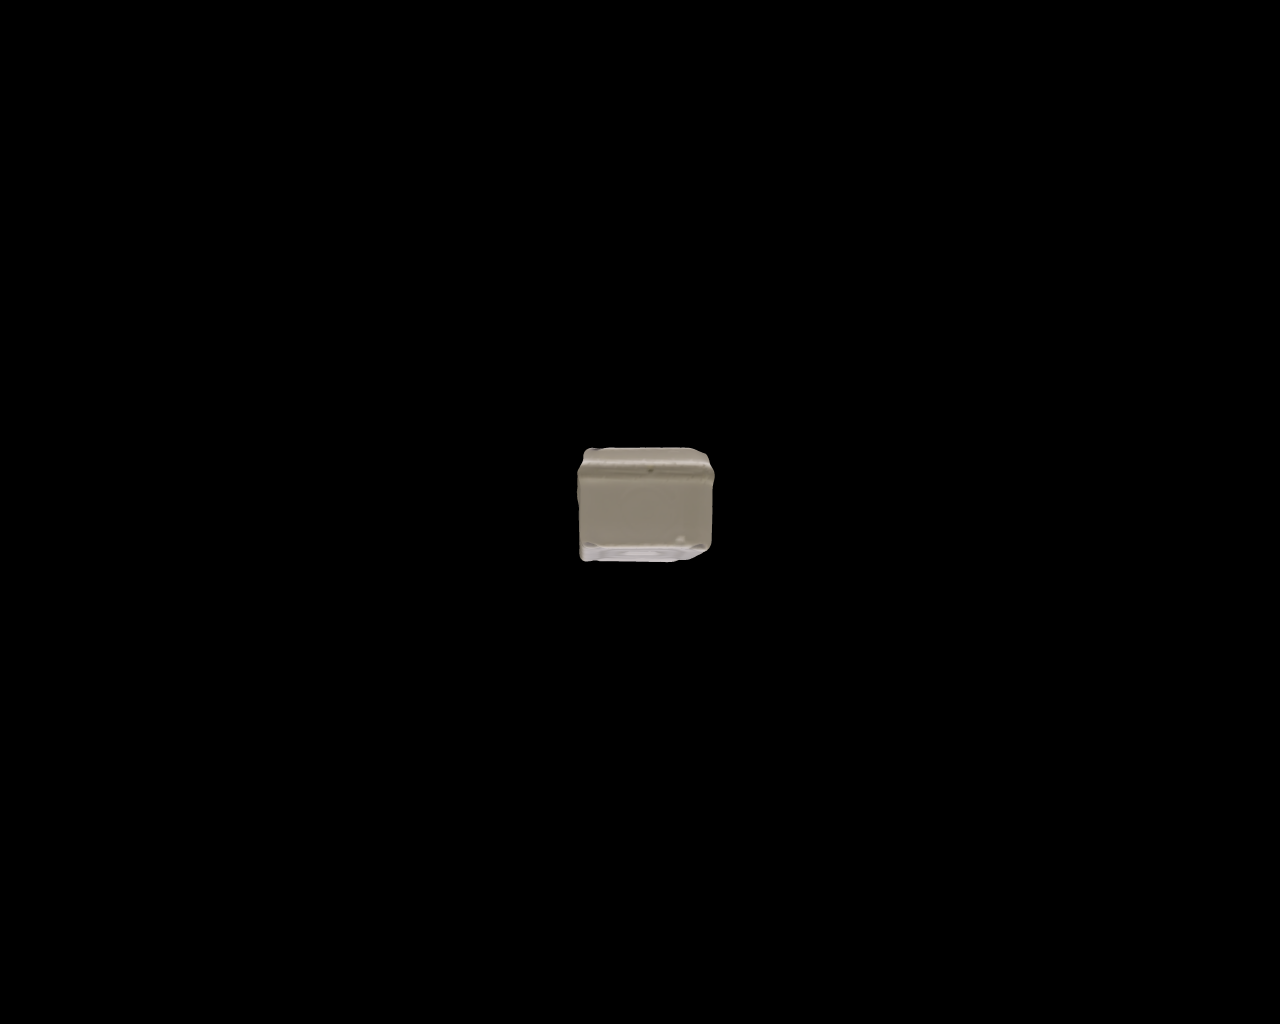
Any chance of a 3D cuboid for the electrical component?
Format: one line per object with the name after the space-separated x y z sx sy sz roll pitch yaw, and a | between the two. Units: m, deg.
0.001 -0.003 0.650 0.078 0.057 0.113 0 -7 -4 | electrical component
